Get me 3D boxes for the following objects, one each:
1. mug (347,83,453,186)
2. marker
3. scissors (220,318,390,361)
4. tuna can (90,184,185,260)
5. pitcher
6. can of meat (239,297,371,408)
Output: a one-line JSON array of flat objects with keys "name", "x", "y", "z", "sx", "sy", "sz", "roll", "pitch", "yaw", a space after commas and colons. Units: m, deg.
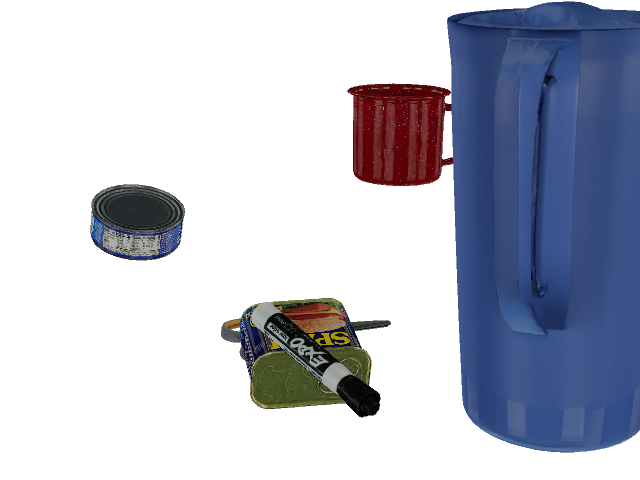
[{"name": "mug", "x": 0.083, "y": -0.097, "z": 0.972, "sx": 0.117, "sy": 0.081, "sz": 0.093, "roll": 1, "pitch": 15, "yaw": 1}, {"name": "marker", "x": -0.003, "y": 0.076, "z": 0.688, "sx": 0.020, "sy": 0.020, "sz": 0.121, "roll": 0, "pitch": 26, "yaw": -42}, {"name": "scissors", "x": -0.012, "y": 0.112, "z": 1.210, "sx": 0.201, "sy": 0.016, "sz": 0.096, "roll": 2, "pitch": 25, "yaw": -7}, {"name": "tuna can", "x": -0.170, "y": -0.017, "z": 0.992, "sx": 0.086, "sy": 0.034, "sz": 0.086, "roll": 8, "pitch": 30, "yaw": -5}, {"name": "pitcher", "x": 0.131, "y": -0.007, "z": 0.592, "sx": 0.149, "sy": 0.243, "sz": 0.145, "roll": -7, "pitch": 17, "yaw": -19}, {"name": "can of meat", "x": -0.016, "y": 0.094, "z": 0.916, "sx": 0.102, "sy": 0.057, "sz": 0.084, "roll": -3, "pitch": 29, "yaw": -12}]
